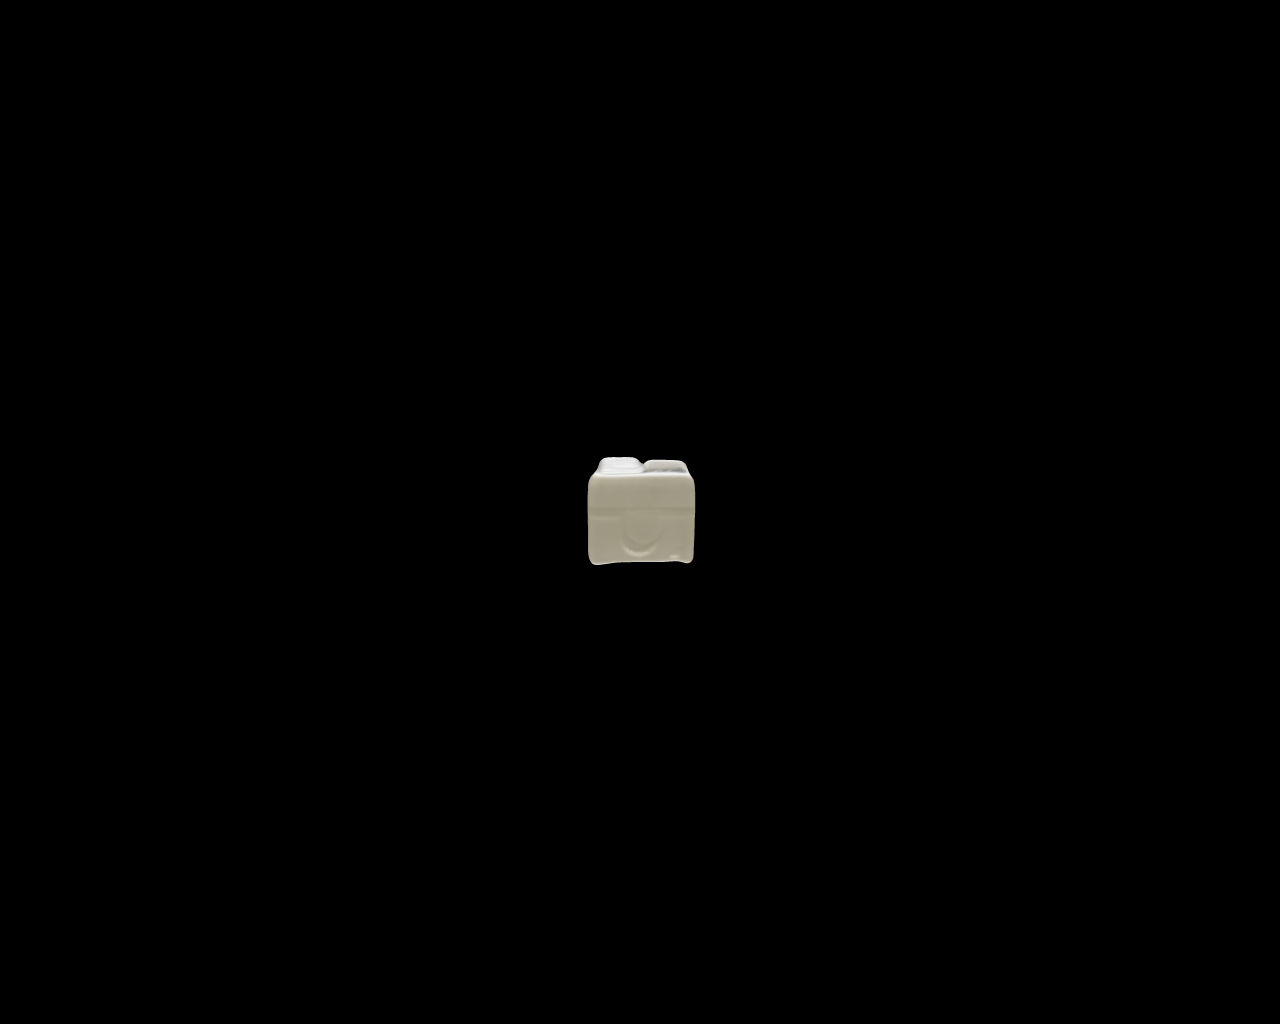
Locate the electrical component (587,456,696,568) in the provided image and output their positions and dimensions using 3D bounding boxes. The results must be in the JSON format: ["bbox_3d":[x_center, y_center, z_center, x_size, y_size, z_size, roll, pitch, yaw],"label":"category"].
[{"bbox_3d":[0.001,-0.003,0.650,0.062,0.061,0.096,0,5,0],"label":"electrical component"}]
